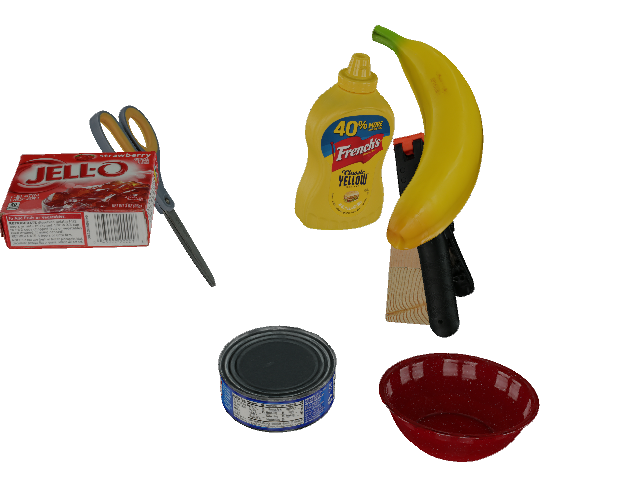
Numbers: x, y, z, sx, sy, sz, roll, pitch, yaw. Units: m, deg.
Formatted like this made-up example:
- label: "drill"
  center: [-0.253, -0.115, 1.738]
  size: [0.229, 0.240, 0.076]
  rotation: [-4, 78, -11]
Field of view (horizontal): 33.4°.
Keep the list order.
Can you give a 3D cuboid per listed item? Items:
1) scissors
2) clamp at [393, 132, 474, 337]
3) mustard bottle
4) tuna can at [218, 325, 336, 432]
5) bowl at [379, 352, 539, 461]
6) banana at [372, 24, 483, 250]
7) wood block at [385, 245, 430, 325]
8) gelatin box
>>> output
- label: "scissors"
  center: [-0.155, -0.053, 1.058]
  size: [0.016, 0.201, 0.096]
  rotation: [-26, 26, 25]
- label: "clamp"
  center: [0.096, -0.003, 0.916]
  size: [0.039, 0.171, 0.120]
  rotation: [-17, 19, 14]
- label: "mustard bottle"
  center: [0.030, -0.106, 1.132]
  size: [0.096, 0.192, 0.058]
  rotation: [-5, 32, -21]
- label: "tuna can"
  center: [-0.031, 0.101, 0.779]
  size: [0.086, 0.034, 0.086]
  rotation: [0, 31, 0]
- label: "bowl"
  center: [0.139, 0.177, 1.088]
  size: [0.162, 0.055, 0.162]
  rotation: [2, 24, -1]
- label: "banana"
  center: [0.071, -0.066, 0.683]
  size: [0.069, 0.198, 0.037]
  rotation: [0, -43, -2]
- label: "wood block"
  center: [0.148, 0.039, 1.593]
  size: [0.091, 0.090, 0.206]
  rotation: [4, 24, 4]
- label: "gelatin box"
  center: [-0.149, -0.027, 0.667]
  size: [0.089, 0.030, 0.073]
  rotation: [-1, 34, -2]
